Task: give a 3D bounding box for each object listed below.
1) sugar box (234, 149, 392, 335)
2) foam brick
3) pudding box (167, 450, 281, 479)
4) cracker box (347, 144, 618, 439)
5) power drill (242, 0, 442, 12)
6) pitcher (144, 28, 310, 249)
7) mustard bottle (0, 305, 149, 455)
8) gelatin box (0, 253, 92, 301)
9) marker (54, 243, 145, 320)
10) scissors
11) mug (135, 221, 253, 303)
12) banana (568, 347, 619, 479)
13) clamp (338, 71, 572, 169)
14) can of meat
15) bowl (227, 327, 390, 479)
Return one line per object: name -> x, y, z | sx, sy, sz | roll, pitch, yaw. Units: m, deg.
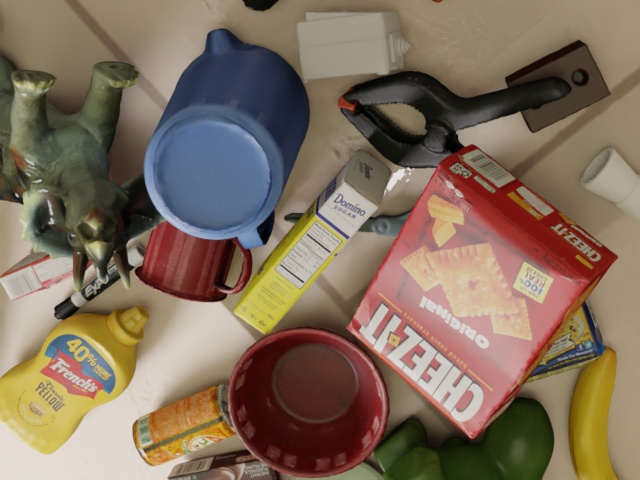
sugar box -> -0.007, 0.001, 0.993 | 0.048, 0.093, 0.176 | 35, 115, -5
foam brick -> 0.212, -0.138, 0.959 | 0.078, 0.051, 0.053 | -27, 100, 14
pudding box -> -0.094, 0.272, 1.125 | 0.113, 0.039, 0.090 | -12, 104, 11
cracker box -> 0.136, 0.049, 0.954 | 0.164, 0.071, 0.214 | 41, 129, 18
power drill -> 0.030, -0.273, 0.943 | 0.187, 0.057, 0.184 | 18, 108, 2
pitcher -> -0.075, -0.076, 0.917 | 0.149, 0.243, 0.145 | 32, 107, -9
mustard bottle -> -0.246, 0.132, 1.097 | 0.192, 0.058, 0.096 | -41, 96, 16
gelatin box -> -0.263, 0.024, 1.060 | 0.089, 0.073, 0.030 | -21, 103, 12
marker -> -0.226, 0.045, 1.089 | 0.121, 0.020, 0.020 | -36, 98, 16
scissors -> 0.074, -0.030, 1.028 | 0.202, 0.016, 0.096 | 19, 106, 2
mug -> -0.114, 0.010, 1.023 | 0.117, 0.093, 0.081 | 25, 105, 29
banana -> 0.280, 0.202, 1.057 | 0.069, 0.037, 0.198 | -20, 104, -6
clamp -> 0.118, -0.105, 0.963 | 0.210, 0.036, 0.165 | 27, 127, 13
can of meat -> 0.214, 0.081, 1.019 | 0.102, 0.057, 0.084 | -19, 104, 13
bowl -> -0.009, 0.154, 1.071 | 0.162, 0.055, 0.162 | 2, 106, 7
